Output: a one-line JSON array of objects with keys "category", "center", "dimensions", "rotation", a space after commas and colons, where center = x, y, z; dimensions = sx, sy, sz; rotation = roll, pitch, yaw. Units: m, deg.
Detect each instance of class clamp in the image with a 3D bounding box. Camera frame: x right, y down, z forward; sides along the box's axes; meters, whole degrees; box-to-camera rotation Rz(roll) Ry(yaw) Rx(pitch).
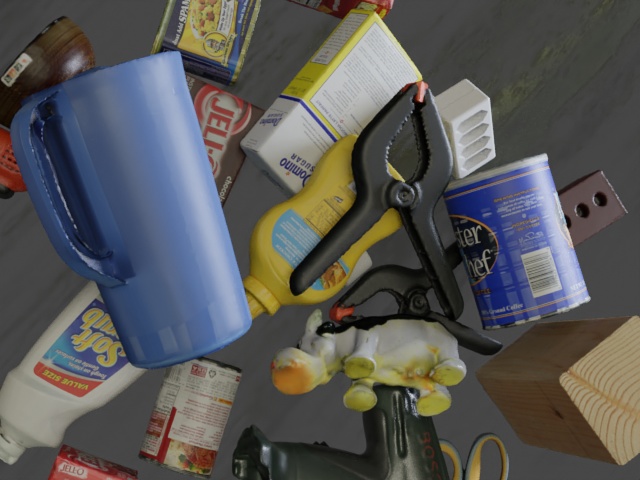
[{"category": "clamp", "center": [0.094, 0.050, 1.023], "dimensions": [0.171, 0.039, 0.120], "rotation": [2, 77, -16]}, {"category": "clamp", "center": [0.057, -0.035, 0.931], "dimensions": [0.164, 0.036, 0.210], "rotation": [3, 93, -20]}]

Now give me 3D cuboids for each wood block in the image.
[{"category": "wood block", "center": [0.228, 0.131, 0.952], "dimensions": [0.090, 0.206, 0.091], "rotation": [-36, 92, -12]}]

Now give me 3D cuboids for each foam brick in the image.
[{"category": "foam brick", "center": [0.248, -0.025, 1.051], "dimensions": [0.078, 0.051, 0.053], "rotation": [-32, 90, -12]}]

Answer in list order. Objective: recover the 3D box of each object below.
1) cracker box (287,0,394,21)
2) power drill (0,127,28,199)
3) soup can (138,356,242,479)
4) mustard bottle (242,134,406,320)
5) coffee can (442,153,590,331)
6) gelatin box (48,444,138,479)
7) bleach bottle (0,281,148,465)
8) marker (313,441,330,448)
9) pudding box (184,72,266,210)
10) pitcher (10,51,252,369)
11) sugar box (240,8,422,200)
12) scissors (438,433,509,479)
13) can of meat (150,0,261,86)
[{"category": "cracker box", "center": [-0.017, -0.318, 1.025], "dimensions": [0.213, 0.072, 0.164], "rotation": [17, 82, -9]}, {"category": "power drill", "center": [-0.362, -0.041, 0.941], "dimensions": [0.184, 0.057, 0.187], "rotation": [27, 80, -6]}, {"category": "soup can", "center": [-0.116, 0.156, 0.958], "dimensions": [0.068, 0.068, 0.102], "rotation": [18, 80, -8]}, {"category": "mustard bottle", "center": [-0.006, 0.001, 0.961], "dimensions": [0.191, 0.058, 0.096], "rotation": [-46, 101, -13]}, {"category": "coffee can", "center": [0.179, 0.002, 0.984], "dimensions": [0.102, 0.103, 0.140], "rotation": [-17, 90, -12]}, {"category": "gelatin box", "center": [-0.196, 0.206, 0.927], "dimensions": [0.073, 0.089, 0.030], "rotation": [21, 82, -7]}, {"category": "bleach bottle", "center": [-0.194, 0.100, 0.955], "dimensions": [0.102, 0.068, 0.250], "rotation": [41, 81, -4]}, {"category": "marker", "center": [0.037, 0.233, 1.002], "dimensions": [0.121, 0.020, 0.020], "rotation": [43, 79, -3]}, {"category": "pudding box", "center": [-0.114, -0.089, 1.000], "dimensions": [0.090, 0.039, 0.113], "rotation": [24, 80, -7]}, {"category": "pitcher", "center": [-0.147, -0.020, 0.862], "dimensions": [0.149, 0.145, 0.243], "rotation": [-19, 96, -12]}, {"category": "sugar box", "center": [0.012, -0.122, 1.007], "dimensions": [0.176, 0.048, 0.093], "rotation": [-49, 124, -10]}, {"category": "scissors", "center": [0.124, 0.277, 1.015], "dimensions": [0.096, 0.016, 0.201], "rotation": [18, 81, -6]}, {"category": "can of meat", "center": [-0.106, -0.204, 1.005], "dimensions": [0.084, 0.057, 0.102], "rotation": [17, 82, -10]}]
